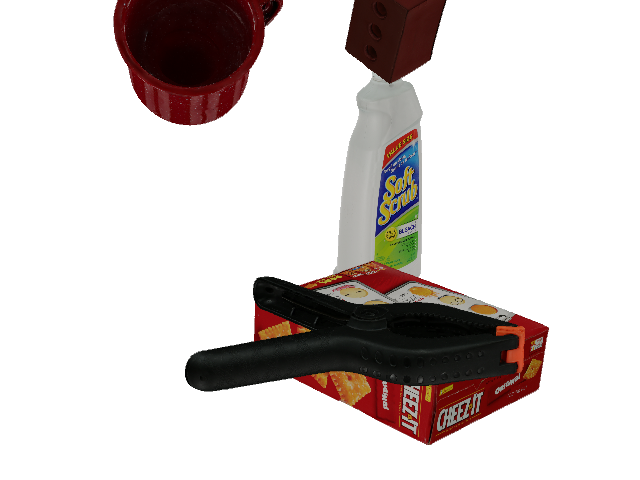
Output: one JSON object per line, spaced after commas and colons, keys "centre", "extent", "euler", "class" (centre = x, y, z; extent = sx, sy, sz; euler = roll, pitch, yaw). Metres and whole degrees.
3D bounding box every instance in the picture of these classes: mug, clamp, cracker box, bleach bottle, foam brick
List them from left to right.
{"centre": [-0.076, -0.131, 0.699], "extent": [0.117, 0.093, 0.081], "euler": [-35, -6, -13], "class": "mug"}
{"centre": [0.028, 0.061, 0.714], "extent": [0.210, 0.036, 0.164], "euler": [1, 18, 6], "class": "clamp"}
{"centre": [0.064, -0.071, 1.155], "extent": [0.102, 0.251, 0.068], "euler": [-18, 29, -34], "class": "bleach bottle"}
{"centre": [0.059, -0.172, 0.828], "extent": [0.053, 0.078, 0.051], "euler": [40, 57, 22], "class": "foam brick"}
{"centre": [0.069, 0.094, 0.966], "extent": [0.214, 0.072, 0.163], "euler": [21, 26, 41], "class": "cracker box"}
